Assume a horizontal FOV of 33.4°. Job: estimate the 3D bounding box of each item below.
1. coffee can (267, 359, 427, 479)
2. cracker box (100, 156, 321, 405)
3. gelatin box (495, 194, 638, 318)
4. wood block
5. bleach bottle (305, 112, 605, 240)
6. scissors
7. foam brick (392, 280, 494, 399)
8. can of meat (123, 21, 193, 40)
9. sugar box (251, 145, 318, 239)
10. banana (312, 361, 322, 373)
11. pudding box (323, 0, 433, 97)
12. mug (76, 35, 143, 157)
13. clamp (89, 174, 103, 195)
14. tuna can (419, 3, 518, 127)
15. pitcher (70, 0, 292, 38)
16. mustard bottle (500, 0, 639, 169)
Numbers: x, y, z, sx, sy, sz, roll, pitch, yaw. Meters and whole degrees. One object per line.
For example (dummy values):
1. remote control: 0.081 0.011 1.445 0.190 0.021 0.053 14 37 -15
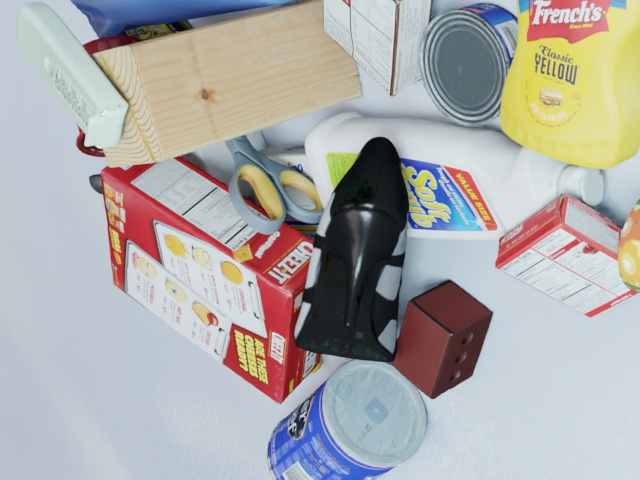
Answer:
1. coffee can: 0.023 0.185 1.006 0.103 0.102 0.141 57 143 13
2. cracker box: -0.094 0.026 0.959 0.214 0.072 0.164 32 144 20
3. gelatin box: 0.178 0.012 0.737 0.089 0.030 0.073 28 145 -15
4. wood block: -0.076 -0.132 0.871 0.090 0.205 0.091 1 108 52
5. bleach bottle: 0.100 -0.050 0.813 0.251 0.068 0.102 4 119 49
6. scissors: -0.053 -0.078 0.933 0.016 0.096 0.202 -59 35 36
7. foam brick: 0.101 0.084 0.893 0.051 0.052 0.078 39 136 32
8. can of meat: -0.159 -0.174 1.057 0.102 0.083 0.057 48 140 23
9. sugar box: -0.006 0.001 0.981 0.094 0.048 0.176 2 109 37
10. banana: -0.039 0.039 1.060 0.070 0.037 0.198 15 120 46
11. pudding box: 0.042 -0.177 0.813 0.090 0.039 0.113 47 162 23
12. mug: -0.172 -0.135 0.962 0.117 0.093 0.081 -20 75 11
13. clamp: -0.141 -0.053 1.066 0.171 0.120 0.039 42 164 -2
14. tuna can: 0.114 -0.128 0.777 0.086 0.033 0.086 28 129 41
15. pitcher: -0.111 -0.264 0.926 0.243 0.144 0.149 8 127 46
16. mustard bottle: 0.168 -0.147 0.678 0.096 0.058 0.192 29 130 40
